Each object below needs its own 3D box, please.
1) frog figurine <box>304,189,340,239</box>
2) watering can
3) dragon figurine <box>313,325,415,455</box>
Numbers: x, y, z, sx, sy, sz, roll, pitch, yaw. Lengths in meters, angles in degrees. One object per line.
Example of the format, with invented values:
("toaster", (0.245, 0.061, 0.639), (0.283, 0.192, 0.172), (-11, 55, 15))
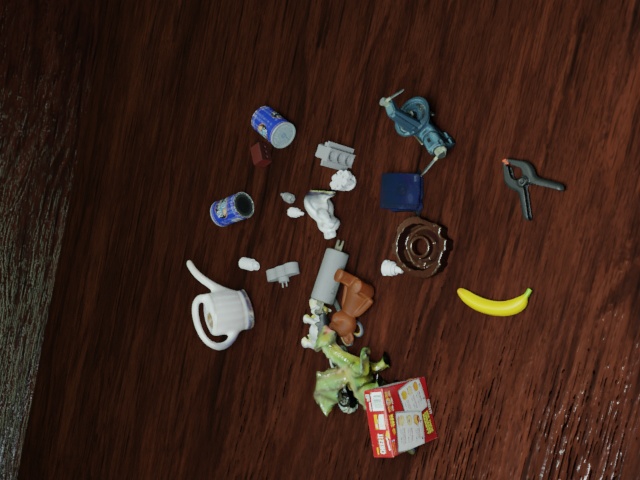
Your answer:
("frog figurine", (0.005, -0.085, 1.682), (0.138, 0.123, 0.158), (-153, 64, -72))
("watering can", (-0.363, 0.225, 1.884), (0.102, 0.225, 0.353), (-44, 57, 49))
("dragon figurine", (0.098, 0.440, 1.492), (0.241, 0.122, 0.413), (-24, 79, 24))
